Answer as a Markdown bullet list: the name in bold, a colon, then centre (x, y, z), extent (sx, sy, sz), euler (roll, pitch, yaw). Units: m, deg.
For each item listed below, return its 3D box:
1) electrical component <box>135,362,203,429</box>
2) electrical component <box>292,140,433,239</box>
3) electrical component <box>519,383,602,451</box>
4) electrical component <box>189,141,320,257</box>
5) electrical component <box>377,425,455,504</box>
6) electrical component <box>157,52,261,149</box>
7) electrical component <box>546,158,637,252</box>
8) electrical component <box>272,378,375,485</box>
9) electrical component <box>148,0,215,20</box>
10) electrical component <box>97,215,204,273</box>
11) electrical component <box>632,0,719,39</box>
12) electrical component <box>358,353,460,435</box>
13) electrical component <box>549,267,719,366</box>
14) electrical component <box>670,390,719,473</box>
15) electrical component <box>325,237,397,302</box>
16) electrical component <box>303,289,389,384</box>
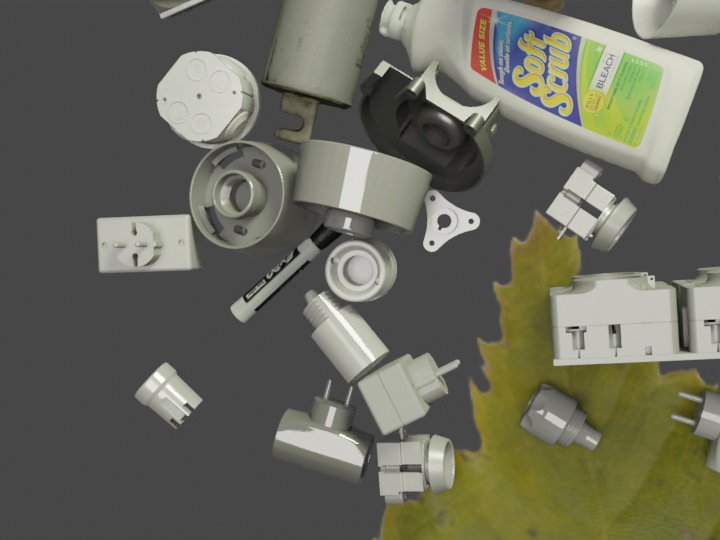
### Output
- **electrical component**: centre (-0.164, 0.109, 0.927), extent (0.046, 0.040, 0.040), euler (42, 99, 0)
- **electrical component**: centre (-0.002, -0.058, 0.852), extent (0.108, 0.108, 0.060), euler (14, 87, 9)
- **electrical component**: centre (0.164, 0.123, 0.867), extent (0.062, 0.043, 0.043), euler (30, 97, 6)
- **electrical component**: centre (-0.091, -0.061, 0.906), extent (0.099, 0.064, 0.099), euler (-1, 88, 23)
- **electrical component**: centre (0.047, 0.160, 0.888), extent (0.055, 0.048, 0.066), euler (-3, 92, 18)
- **electrical component**: centre (-0.127, -0.143, 0.903), extent (0.080, 0.051, 0.080), euler (0, 92, 10)
- **electrical component**: centre (0.185, -0.046, 0.855), extent (0.055, 0.048, 0.066), euler (36, 98, 15)
- **electrical component**: centre (-0.026, 0.131, 0.900), extent (0.077, 0.043, 0.079), euler (16, 94, 9)
- **electrical component**: centre (-0.124, -0.266, 0.888), extent (0.121, 0.078, 0.063), euler (-21, 60, 10)
- **electrical component**: centre (-0.183, -0.022, 0.906), extent (0.083, 0.076, 0.047), euler (-2, 92, 10)
- **electrical component**: centre (0.247, -0.223, 0.812), extent (0.064, 0.099, 0.099), euler (3, 93, 4)
- **electrical component**: centre (0.046, 0.092, 0.874), extent (0.077, 0.066, 0.047), euler (-28, 87, 10)
- **electrical component**: centre (0.240, 0.032, 0.817), extent (0.186, 0.105, 0.060), euler (-4, 92, 10)
- **electrical component**: centre (0.285, 0.117, 0.844), extent (0.079, 0.044, 0.077), euler (17, 95, 9)
- **electrical component**: centre (0.000, 0.000, 0.888), extent (0.055, 0.047, 0.055), euler (0, 92, 10)
- **electrical component**: centre (-0.018, 0.050, 0.893), extent (0.043, 0.043, 0.081), euler (-41, 80, 9)
